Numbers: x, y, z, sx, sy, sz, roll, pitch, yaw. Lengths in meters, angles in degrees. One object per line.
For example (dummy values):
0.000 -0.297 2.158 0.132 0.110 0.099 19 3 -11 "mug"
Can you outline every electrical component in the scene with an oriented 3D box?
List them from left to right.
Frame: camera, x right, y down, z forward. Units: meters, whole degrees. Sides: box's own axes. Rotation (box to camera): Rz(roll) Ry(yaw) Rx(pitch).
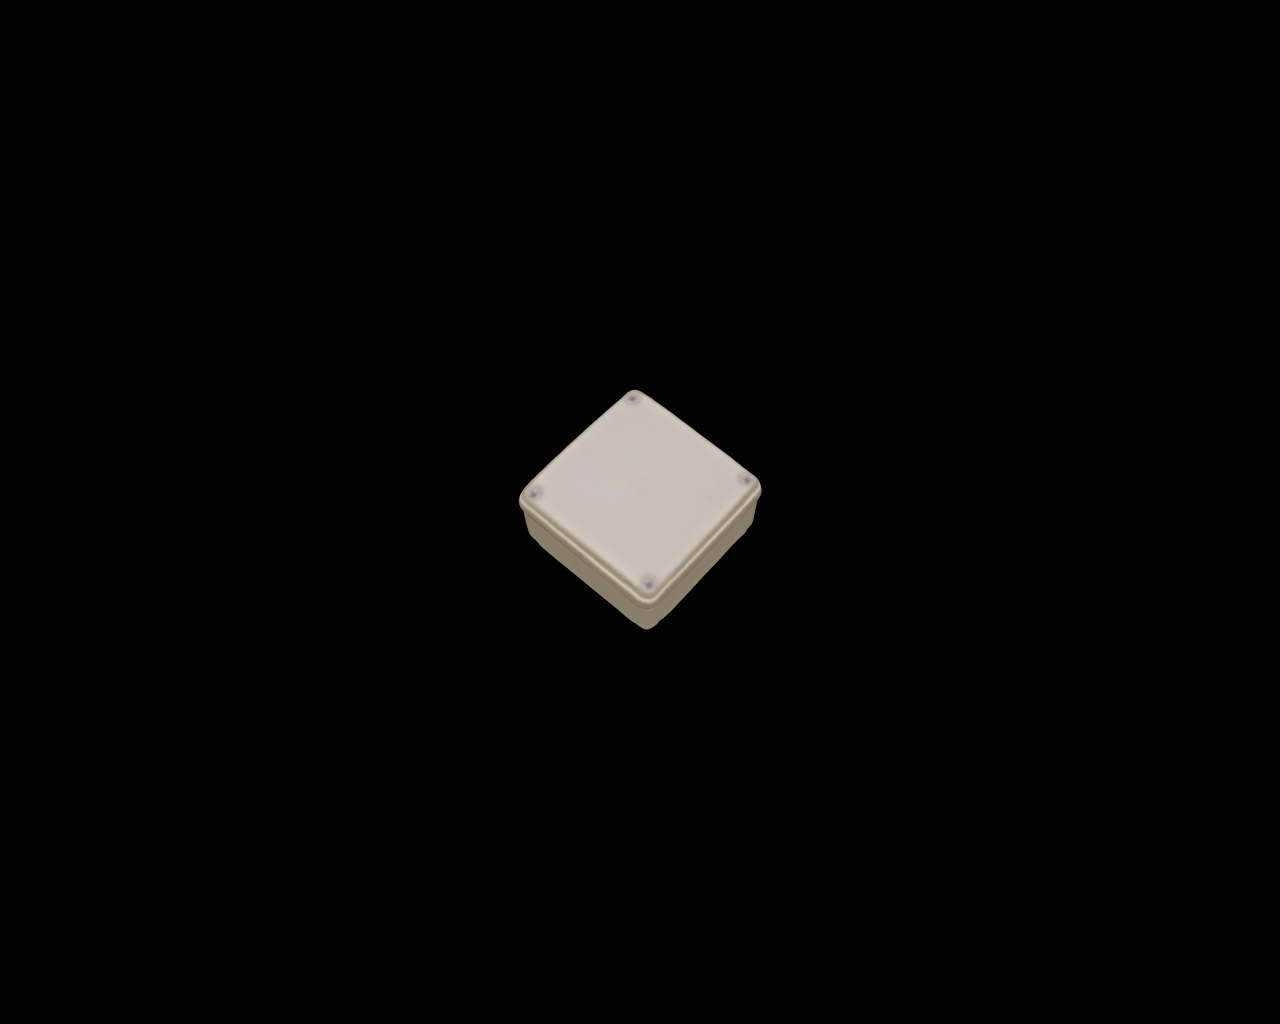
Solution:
0.001 -0.003 0.650 0.109 0.109 0.056 38 -21 18 "electrical component"
